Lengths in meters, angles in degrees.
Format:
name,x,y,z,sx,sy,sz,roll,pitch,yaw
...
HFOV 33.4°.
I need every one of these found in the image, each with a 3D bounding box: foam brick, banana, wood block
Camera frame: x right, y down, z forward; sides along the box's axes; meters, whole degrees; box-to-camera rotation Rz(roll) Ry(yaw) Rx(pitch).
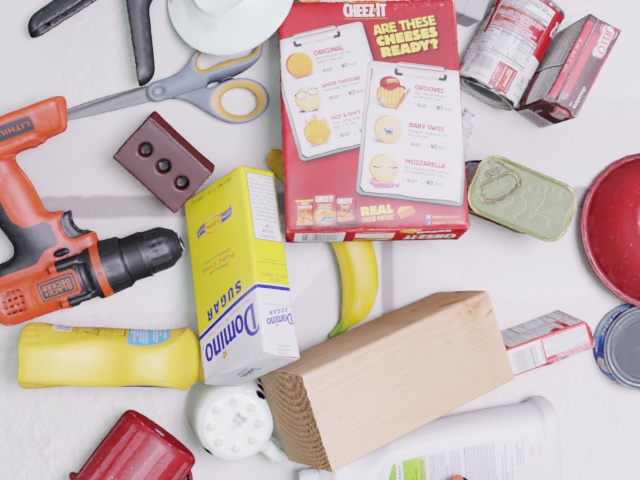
name,x,y,z,sx,sy,sz,roll,pitch,yaw
foam brick,-0.142,-0.072,0.978,0.078,0.051,0.053,42,97,-13
banana,0.012,-0.001,1.017,0.069,0.037,0.198,-20,96,-8
wood block,0.062,0.123,0.973,0.205,0.090,0.091,-22,97,-27

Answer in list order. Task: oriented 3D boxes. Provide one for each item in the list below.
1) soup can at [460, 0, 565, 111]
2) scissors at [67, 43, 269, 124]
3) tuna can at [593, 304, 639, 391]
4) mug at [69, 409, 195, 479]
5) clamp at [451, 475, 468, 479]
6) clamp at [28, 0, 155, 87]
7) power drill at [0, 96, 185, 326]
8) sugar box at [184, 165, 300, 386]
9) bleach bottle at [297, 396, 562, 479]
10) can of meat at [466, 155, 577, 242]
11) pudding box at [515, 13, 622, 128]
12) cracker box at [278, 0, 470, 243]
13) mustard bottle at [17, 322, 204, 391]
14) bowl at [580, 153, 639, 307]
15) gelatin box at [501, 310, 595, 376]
name,x,y,z,sx,sy,sz,roll,pitch,yaw
soup can,0.179,-0.183,1.014,0.068,0.068,0.102,29,90,-9
scissors,-0.135,-0.126,1.000,0.201,0.016,0.096,-30,100,-1
tuna can,0.319,0.106,1.069,0.086,0.034,0.086,0,93,-7
mug,-0.162,0.217,0.988,0.081,0.093,0.117,-53,128,-7
clamp,0.157,0.313,1.030,0.164,0.036,0.210,-10,118,-11
clamp,-0.191,-0.236,0.974,0.120,0.039,0.171,16,84,-11
power drill,-0.235,-0.031,0.969,0.184,0.057,0.187,-20,97,-6
sugar box,-0.072,0.033,0.947,0.048,0.094,0.176,11,61,-39
bleach bottle,0.103,0.215,1.030,0.250,0.068,0.102,-5,101,-6
can of meat,0.179,-0.040,1.015,0.102,0.084,0.057,22,91,-9
pudding box,0.230,-0.156,1.000,0.039,0.113,0.090,29,89,-6
cracker box,0.045,-0.105,0.972,0.164,0.072,0.214,-2,79,-3
mustard bottle,-0.172,0.106,0.969,0.191,0.096,0.058,2,92,-8
bowl,0.339,-0.013,1.037,0.162,0.055,0.162,2,80,-10
gelatin box,0.210,0.100,1.034,0.089,0.073,0.030,-18,97,-7
